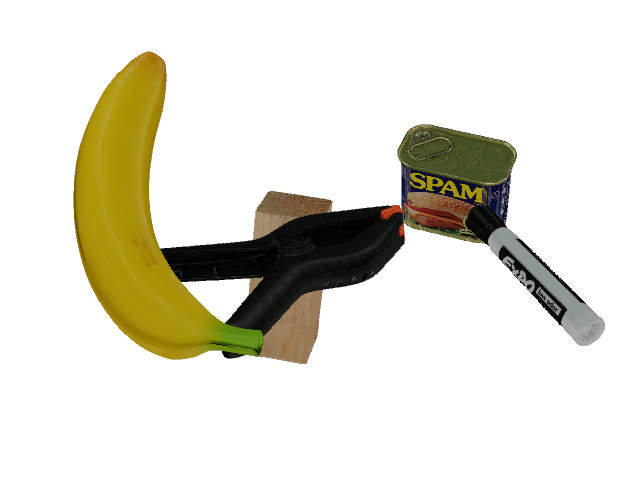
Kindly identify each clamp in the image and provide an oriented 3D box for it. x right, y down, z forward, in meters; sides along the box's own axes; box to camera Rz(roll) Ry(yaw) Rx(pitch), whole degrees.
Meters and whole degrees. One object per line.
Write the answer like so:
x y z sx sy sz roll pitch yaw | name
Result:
-0.031 0.014 0.788 0.209 0.036 0.165 -23 31 -34 | clamp

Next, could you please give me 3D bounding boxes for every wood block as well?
-0.044 0.049 1.435 0.090 0.206 0.090 9 22 6 | wood block

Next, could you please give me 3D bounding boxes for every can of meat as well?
0.122 -0.049 0.967 0.102 0.057 0.084 15 -40 17 | can of meat

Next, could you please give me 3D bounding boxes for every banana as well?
-0.089 -0.014 0.531 0.069 0.198 0.037 -13 -32 -16 | banana

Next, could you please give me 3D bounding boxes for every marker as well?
0.121 0.016 0.619 0.020 0.020 0.121 0 34 -31 | marker
